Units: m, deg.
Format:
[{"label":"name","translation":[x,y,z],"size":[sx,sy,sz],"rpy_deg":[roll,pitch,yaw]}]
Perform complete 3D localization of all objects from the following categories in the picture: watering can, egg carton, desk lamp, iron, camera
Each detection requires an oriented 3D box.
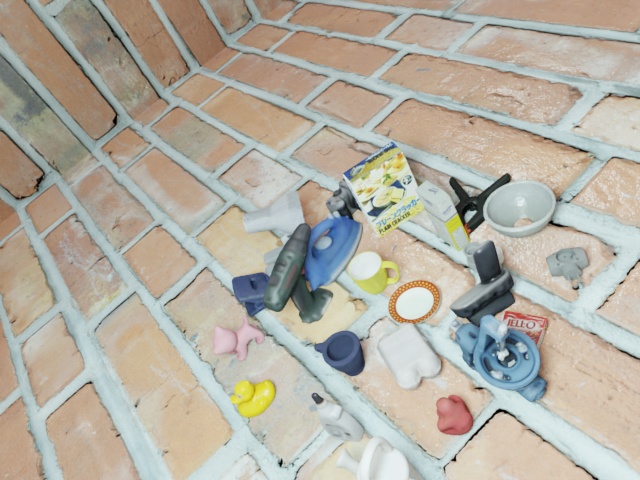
[{"label":"watering can","translation":[0.109,0.423,1.027],"size":[0.172,0.195,0.101],"rpy_deg":[-14,43,21]},{"label":"egg carton","translation":[0.193,0.251,1.245],"size":[0.107,0.070,0.150],"rpy_deg":[-33,40,-1]},{"label":"desk lamp","translation":[-0.108,-0.019,1.600],"size":[0.203,0.214,0.117],"rpy_deg":[-25,40,9]},{"label":"iron","translation":[0.014,0.006,1.553],"size":[0.118,0.142,0.259],"rpy_deg":[18,60,43]},{"label":"camera","translation":[0.105,-0.117,1.651],"size":[0.143,0.101,0.136],"rpy_deg":[-44,41,-14]}]

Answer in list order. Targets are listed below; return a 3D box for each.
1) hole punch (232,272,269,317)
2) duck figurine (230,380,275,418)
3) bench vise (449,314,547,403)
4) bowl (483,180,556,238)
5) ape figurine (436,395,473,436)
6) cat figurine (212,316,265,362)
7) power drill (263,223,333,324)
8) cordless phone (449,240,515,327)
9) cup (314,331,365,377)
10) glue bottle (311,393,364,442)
[{"label":"hole punch","translation":[-0.182,0.137,1.585],"size":[0.101,0.091,0.108],"rpy_deg":[-31,40,2]},{"label":"duck figurine","translation":[-0.163,0.361,1.350],"size":[0.104,0.086,0.077],"rpy_deg":[-36,40,-4]},{"label":"bench vise","translation":[0.317,0.206,1.093],"size":[0.206,0.220,0.122],"rpy_deg":[11,56,40]},{"label":"bowl","translation":[0.482,-0.061,1.373],"size":[0.167,0.075,0.167],"rpy_deg":[-18,42,17]},{"label":"ape figurine","translation":[0.252,0.333,1.106],"size":[0.078,0.092,0.075],"rpy_deg":[-43,41,-12]},{"label":"cat figurine","translation":[-0.222,0.251,1.474],"size":[0.128,0.118,0.067],"rpy_deg":[-46,42,-15]},{"label":"power drill","translation":[-0.049,0.103,1.443],"size":[0.075,0.209,0.230],"rpy_deg":[5,53,36]},{"label":"cordless phone","translation":[0.335,0.086,1.231],"size":[0.147,0.186,0.094],"rpy_deg":[-37,40,-6]},{"label":"cup","translation":[0.051,0.267,1.301],"size":[0.117,0.095,0.092],"rpy_deg":[-2,48,31]},{"label":"glue bottle","translation":[0.025,0.356,1.165],"size":[0.077,0.174,0.037],"rpy_deg":[-2,49,31]}]
